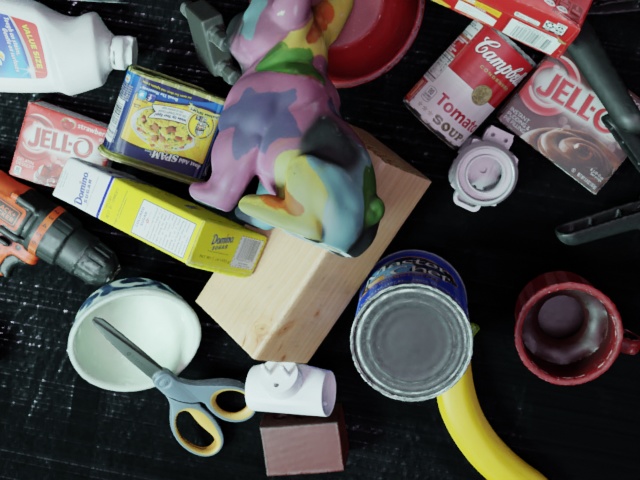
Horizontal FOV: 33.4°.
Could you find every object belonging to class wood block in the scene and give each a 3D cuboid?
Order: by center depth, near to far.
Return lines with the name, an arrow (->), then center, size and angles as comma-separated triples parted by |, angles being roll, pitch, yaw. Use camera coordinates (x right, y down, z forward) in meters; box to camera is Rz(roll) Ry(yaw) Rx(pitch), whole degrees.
wood block -> -0.006, 0.001, 0.955 | 0.091, 0.090, 0.206 | 41, 104, 31

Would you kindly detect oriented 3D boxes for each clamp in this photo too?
clamp -> 0.227, -0.202, 0.915 | 0.210, 0.036, 0.164 | 36, 72, 14
clamp -> 0.291, -0.029, 0.937 | 0.171, 0.039, 0.120 | 22, 112, -17

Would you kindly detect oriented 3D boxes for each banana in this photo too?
banana -> 0.160, 0.180, 1.013 | 0.070, 0.037, 0.198 | -25, 97, 12

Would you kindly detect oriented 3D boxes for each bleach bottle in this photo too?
bleach bottle -> -0.293, -0.187, 0.977 | 0.251, 0.068, 0.102 | 4, 101, 3

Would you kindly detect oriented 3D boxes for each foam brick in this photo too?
foam brick -> -0.014, 0.191, 1.026 | 0.078, 0.053, 0.051 | -6, 100, 6

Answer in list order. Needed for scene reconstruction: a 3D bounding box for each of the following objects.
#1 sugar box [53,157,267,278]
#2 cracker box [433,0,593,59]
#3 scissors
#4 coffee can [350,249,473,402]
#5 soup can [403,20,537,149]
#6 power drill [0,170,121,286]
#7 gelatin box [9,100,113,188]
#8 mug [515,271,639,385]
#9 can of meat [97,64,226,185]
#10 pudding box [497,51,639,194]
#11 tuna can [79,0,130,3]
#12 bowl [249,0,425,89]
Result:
sugar box -> -0.142, -0.021, 0.937 | 0.176, 0.093, 0.048 | 27, 95, 33
cracker box -> 0.169, -0.281, 0.868 | 0.164, 0.072, 0.213 | 25, 79, 0
scissors -> -0.127, 0.127, 1.005 | 0.096, 0.016, 0.201 | -26, 124, -3
coffee can -> 0.082, 0.072, 0.948 | 0.103, 0.140, 0.103 | 1, 101, 5
soup can -> 0.130, -0.139, 0.939 | 0.068, 0.068, 0.102 | 42, 103, -3
power drill -> -0.306, 0.038, 1.025 | 0.184, 0.057, 0.188 | 35, 99, 2
gelatin box -> -0.240, -0.084, 1.007 | 0.089, 0.030, 0.073 | 20, 102, 1
mug -> 0.231, 0.077, 0.963 | 0.117, 0.081, 0.093 | 13, 102, 3
can of meat -> -0.139, -0.104, 0.968 | 0.102, 0.057, 0.084 | 17, 100, -21
pudding box -> 0.228, -0.110, 0.949 | 0.113, 0.039, 0.090 | 37, 101, -3
tuna can -> -0.210, -0.230, 0.947 | 0.086, 0.086, 0.034 | 5, 103, 5
bowl -> 0.012, -0.214, 0.943 | 0.162, 0.055, 0.162 | 1, 100, 6
